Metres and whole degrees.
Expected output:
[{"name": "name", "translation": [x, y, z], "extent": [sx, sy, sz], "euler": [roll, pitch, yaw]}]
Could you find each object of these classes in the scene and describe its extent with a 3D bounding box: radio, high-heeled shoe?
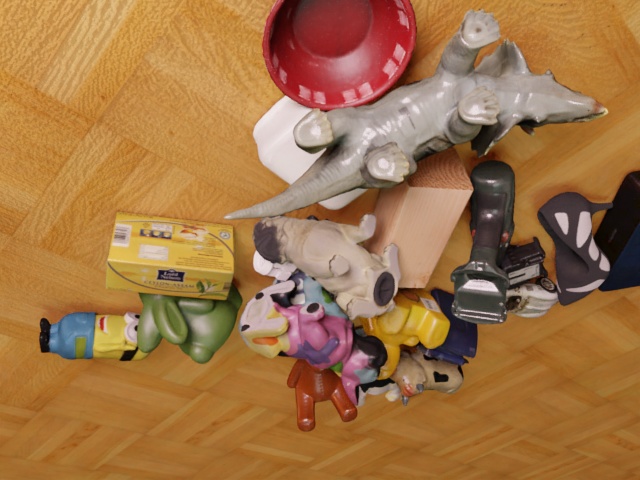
[{"name": "radio", "translation": [0.543, -0.014, 0.887], "extent": [0.131, 0.073, 0.229], "euler": [-7, 140, -4]}, {"name": "high-heeled shoe", "translation": [0.399, 0.029, 0.887], "extent": [0.145, 0.086, 0.248], "euler": [-11, 126, -18]}]

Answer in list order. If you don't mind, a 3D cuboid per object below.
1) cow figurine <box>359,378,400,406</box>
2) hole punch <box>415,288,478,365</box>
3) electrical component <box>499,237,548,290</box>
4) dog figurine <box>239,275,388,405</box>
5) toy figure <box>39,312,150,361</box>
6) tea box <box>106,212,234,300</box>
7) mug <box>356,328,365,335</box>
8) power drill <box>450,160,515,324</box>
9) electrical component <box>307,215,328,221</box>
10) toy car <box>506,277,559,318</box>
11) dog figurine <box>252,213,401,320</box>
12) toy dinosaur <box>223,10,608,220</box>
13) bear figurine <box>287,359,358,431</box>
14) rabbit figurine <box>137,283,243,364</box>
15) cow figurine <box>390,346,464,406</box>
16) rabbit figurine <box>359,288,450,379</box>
[{"name": "cow figurine", "translation": [0.092, 0.303, 1.155], "extent": [0.167, 0.068, 0.098], "euler": [-5, 132, -10]}, {"name": "hole punch", "translation": [0.237, 0.161, 0.997], "extent": [0.142, 0.116, 0.092], "euler": [25, 120, -32]}, {"name": "electrical component", "translation": [0.330, 0.049, 0.933], "extent": [0.119, 0.048, 0.074], "euler": [-21, 137, 13]}, {"name": "dog figurine", "translation": [-0.003, 0.169, 0.848], "extent": [0.192, 0.108, 0.219], "euler": [-20, 121, 15]}, {"name": "toy figure", "translation": [-0.374, 0.164, 0.910], "extent": [0.180, 0.082, 0.089], "euler": [1, 151, -19]}, {"name": "tea box", "translation": [-0.212, 0.024, 0.771], "extent": [0.170, 0.098, 0.068], "euler": [9, 135, -17]}, {"name": "mug", "translation": [0.083, 0.237, 1.071], "extent": [0.110, 0.081, 0.107], "euler": [-21, 146, -1]}, {"name": "power drill", "translation": [0.244, 0.019, 0.775], "extent": [0.086, 0.207, 0.231], "euler": [10, 138, 24]}, {"name": "electrical component", "translation": [-0.002, -0.003, 0.835], "extent": [0.063, 0.021, 0.094], "euler": [-29, 135, 22]}, {"name": "toy car", "translation": [0.357, 0.107, 0.996], "extent": [0.202, 0.056, 0.073], "euler": [4, 136, -14]}, {"name": "dog figurine", "translation": [0.005, 0.034, 0.772], "extent": [0.191, 0.121, 0.172], "euler": [8, 130, 46]}, {"name": "toy dinosaur", "translation": [0.094, -0.117, 0.595], "extent": [0.405, 0.131, 0.192], "euler": [-22, 171, 7]}, {"name": "bear figurine", "translation": [0.002, 0.236, 0.968], "extent": [0.120, 0.132, 0.195], "euler": [-9, 136, -10]}, {"name": "rabbit figurine", "translation": [-0.228, 0.107, 0.840], "extent": [0.121, 0.159, 0.170], "euler": [-22, 122, 28]}, {"name": "cow figurine", "translation": [0.214, 0.274, 1.102], "extent": [0.195, 0.127, 0.085], "euler": [18, 129, -30]}, {"name": "rabbit figurine", "translation": [0.117, 0.155, 0.931], "extent": [0.122, 0.162, 0.173], "euler": [11, 113, -23]}]
